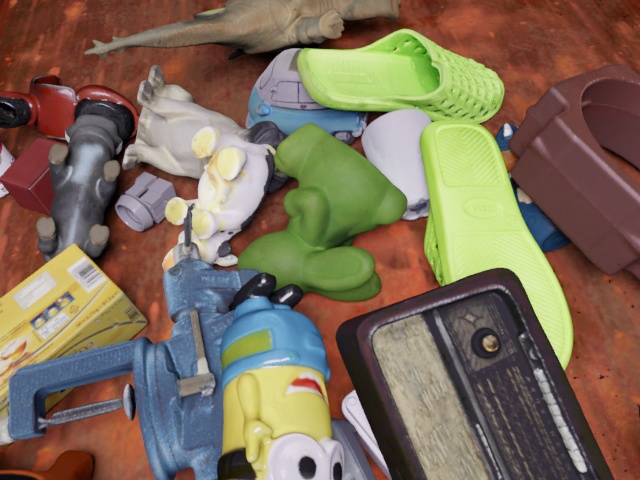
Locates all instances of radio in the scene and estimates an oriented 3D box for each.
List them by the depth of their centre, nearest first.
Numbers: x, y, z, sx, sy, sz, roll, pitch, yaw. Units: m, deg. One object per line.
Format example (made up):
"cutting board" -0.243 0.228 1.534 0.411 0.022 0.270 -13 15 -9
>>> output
"radio" 0.114 0.141 0.374 0.131 0.073 0.229 -21 85 -15

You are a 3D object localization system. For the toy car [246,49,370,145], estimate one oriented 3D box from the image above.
"toy car" -0.019 -0.180 0.666 0.162 0.102 0.109 9 57 16

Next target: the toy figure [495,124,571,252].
"toy figure" 0.218 -0.061 0.573 0.058 0.064 0.154 -19 55 6

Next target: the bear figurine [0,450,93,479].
"bear figurine" -0.240 0.265 0.387 0.120 0.132 0.195 13 84 -24

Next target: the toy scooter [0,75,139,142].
"toy scooter" -0.330 -0.176 0.713 0.184 0.075 0.135 5 25 -13

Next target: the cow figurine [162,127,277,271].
"cow figurine" -0.105 -0.028 0.569 0.068 0.098 0.167 34 108 27

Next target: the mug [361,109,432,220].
"mug" 0.109 -0.080 0.596 0.110 0.080 0.107 -9 65 -4

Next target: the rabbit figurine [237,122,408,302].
"rabbit figurine" -0.001 -0.002 0.550 0.159 0.121 0.170 39 86 22

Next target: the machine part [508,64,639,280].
"machine part" 0.300 -0.066 0.514 0.201 0.087 0.201 -23 65 -32

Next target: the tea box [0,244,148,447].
"tea box" -0.270 0.097 0.520 0.169 0.068 0.098 -42 59 -19

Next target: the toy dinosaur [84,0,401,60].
"toy dinosaur" -0.055 -0.289 0.693 0.199 0.105 0.471 0 20 47

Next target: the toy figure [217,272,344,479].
"toy figure" -0.032 0.114 0.381 0.082 0.089 0.180 9 44 -24

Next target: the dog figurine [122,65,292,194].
"dog figurine" -0.127 -0.121 0.659 0.190 0.121 0.172 14 27 -17

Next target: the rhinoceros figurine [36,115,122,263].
"rhinoceros figurine" -0.265 -0.059 0.612 0.073 0.112 0.190 7 69 -17

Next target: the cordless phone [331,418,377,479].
"cordless phone" -0.032 0.231 0.388 0.184 0.088 0.147 -25 56 -5

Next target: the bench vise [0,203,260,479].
"bench vise" -0.152 0.107 0.454 0.241 0.128 0.223 -13 73 -11
